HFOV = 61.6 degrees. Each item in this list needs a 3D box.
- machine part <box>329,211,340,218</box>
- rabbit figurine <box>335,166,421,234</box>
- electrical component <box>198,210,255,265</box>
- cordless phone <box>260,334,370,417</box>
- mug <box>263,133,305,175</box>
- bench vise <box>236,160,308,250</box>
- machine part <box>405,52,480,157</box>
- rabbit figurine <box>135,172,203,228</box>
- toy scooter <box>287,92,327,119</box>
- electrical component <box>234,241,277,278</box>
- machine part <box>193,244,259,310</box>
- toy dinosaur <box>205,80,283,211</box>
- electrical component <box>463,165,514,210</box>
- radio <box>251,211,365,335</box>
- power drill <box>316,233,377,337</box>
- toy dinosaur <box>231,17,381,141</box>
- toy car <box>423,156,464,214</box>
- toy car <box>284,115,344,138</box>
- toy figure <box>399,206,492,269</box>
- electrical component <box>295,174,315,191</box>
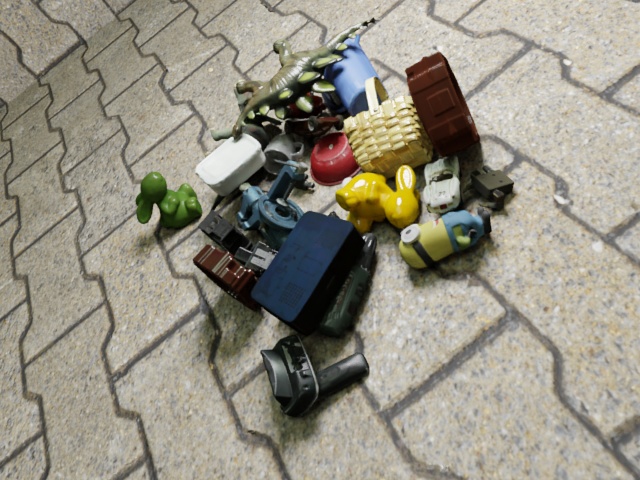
[{"bbox_3d":[-0.002,-0.004,1.215,0.139,0.039,0.084,-40,55,-3],"label":"machine part"},{"bbox_3d":[0.145,-0.075,1.131,0.162,0.121,0.173,-35,35,-21],"label":"rabbit figurine"},{"bbox_3d":[-0.229,-0.010,1.301,0.134,0.114,0.058,31,75,40],"label":"electrical component"},{"bbox_3d":[-0.009,0.235,1.026,0.184,0.088,0.147,-25,46,-2],"label":"cordless phone"},{"bbox_3d":[-0.092,-0.237,1.412,0.110,0.080,0.107,-12,40,25],"label":"mug"},{"bbox_3d":[-0.101,-0.097,1.254,0.240,0.129,0.224,-58,45,34],"label":"bench vise"},{"bbox_3d":[0.258,-0.280,1.128,0.087,0.201,0.201,-23,3,24],"label":"machine part"},{"bbox_3d":[-0.431,-0.116,1.463,0.159,0.170,0.121,-29,47,9],"label":"rabbit figurine"},{"bbox_3d":[-0.050,-0.385,1.496,0.135,0.075,0.184,-3,36,-1],"label":"toy scooter"},{"bbox_3d":[-0.139,0.044,1.223,0.119,0.047,0.075,27,70,10],"label":"electrical component"},{"bbox_3d":[-0.196,0.081,1.180,0.180,0.179,0.056,24,68,40],"label":"machine part"},{"bbox_3d":[-0.200,-0.241,1.461,0.192,0.131,0.405,-13,59,18],"label":"toy dinosaur"},{"bbox_3d":[0.340,-0.105,1.081,0.078,0.045,0.102,-20,45,-21],"label":"electrical component"},{"bbox_3d":[-0.025,0.058,1.061,0.131,0.073,0.229,21,70,36],"label":"radio"},{"bbox_3d":[0.005,0.085,1.124,0.208,0.085,0.232,4,62,25],"label":"power drill"},{"bbox_3d":[-0.050,-0.417,1.353,0.471,0.105,0.199,-48,55,-6],"label":"toy dinosaur"},{"bbox_3d":[0.253,-0.118,1.103,0.074,0.056,0.202,-15,30,22],"label":"toy car"},{"bbox_3d":[-0.016,-0.285,1.356,0.089,0.053,0.202,-7,12,-29],"label":"toy car"},{"bbox_3d":[0.240,-0.004,1.038,0.180,0.082,0.089,-17,81,10],"label":"toy figure"},{"bbox_3d":[-0.057,-0.152,1.338,0.094,0.063,0.021,18,69,40],"label":"electrical component"}]
